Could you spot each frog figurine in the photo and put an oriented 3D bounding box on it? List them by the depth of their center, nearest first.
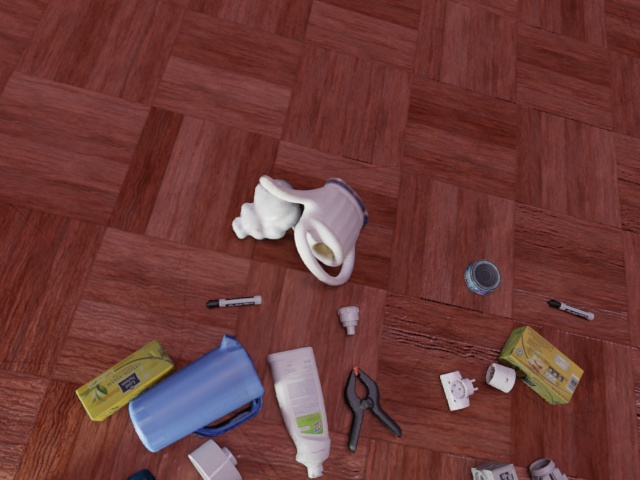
[{"bbox_3d":[-0.124,-0.067,1.195,0.160,0.122,0.137,-14,92,-29],"label":"frog figurine"}]

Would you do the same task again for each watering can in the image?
[{"bbox_3d":[0.004,-0.059,1.163,0.341,0.103,0.229,59,45,-30],"label":"watering can"}]
